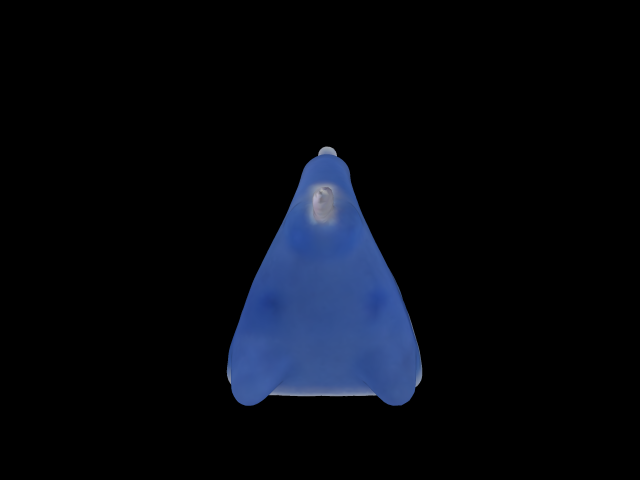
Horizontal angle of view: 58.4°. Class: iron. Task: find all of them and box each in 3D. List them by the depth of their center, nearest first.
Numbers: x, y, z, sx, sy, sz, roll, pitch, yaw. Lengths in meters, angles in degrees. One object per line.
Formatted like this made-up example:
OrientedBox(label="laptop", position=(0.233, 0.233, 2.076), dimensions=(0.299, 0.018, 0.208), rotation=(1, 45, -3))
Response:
OrientedBox(label="iron", position=(0.004, 0.001, 0.400), dimensions=(0.118, 0.141, 0.258), rotation=(0, 21, 0))
